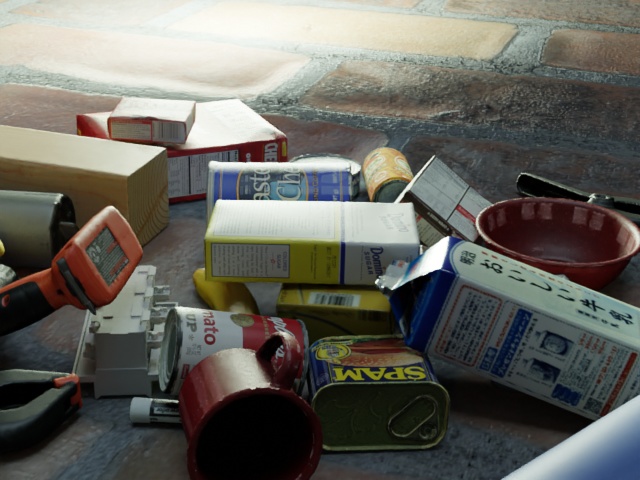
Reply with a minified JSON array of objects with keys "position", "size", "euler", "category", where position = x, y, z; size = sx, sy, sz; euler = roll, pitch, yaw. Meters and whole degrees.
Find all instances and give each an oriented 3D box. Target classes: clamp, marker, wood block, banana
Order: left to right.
[{"position":[-0.265,0.129,0.785],"size":[0.171,0.039,0.120],"euler":[-17,41,-34],"category":"clamp"},{"position":[-0.273,-0.056,1.132],"size":[0.206,0.090,0.090],"euler":[9,26,17],"category":"wood block"},{"position":[-0.083,0.133,0.809],"size":[0.121,0.020,0.020],"euler":[3,25,5],"category":"marker"},{"position":[-0.085,0.069,0.927],"size":[0.069,0.037,0.198],"euler":[1,24,-1],"category":"banana"},{"position":[0.300,-0.033,1.166],"size":[0.210,0.036,0.164],"euler":[9,20,10],"category":"clamp"}]

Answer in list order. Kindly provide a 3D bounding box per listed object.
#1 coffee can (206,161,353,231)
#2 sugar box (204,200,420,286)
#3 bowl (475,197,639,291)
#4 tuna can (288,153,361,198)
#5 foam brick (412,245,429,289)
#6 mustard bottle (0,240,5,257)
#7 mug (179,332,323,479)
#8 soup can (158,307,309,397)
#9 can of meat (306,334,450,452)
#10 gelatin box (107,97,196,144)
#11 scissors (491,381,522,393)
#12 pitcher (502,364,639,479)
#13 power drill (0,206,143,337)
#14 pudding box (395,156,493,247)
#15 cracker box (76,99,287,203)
[{"position":[-0.040,-0.026,1.059],"size":[0.140,0.103,0.103],"euler":[0,24,-2],"category":"coffee can"},{"position":[-0.006,0.001,0.906],"size":[0.176,0.048,0.093],"euler":[4,24,0],"category":"sugar box"},{"position":[0.230,0.013,1.039],"size":[0.162,0.055,0.162],"euler":[1,24,0],"category":"bowl"},{"position":[0.004,-0.071,1.242],"size":[0.086,0.034,0.086],"euler":[1,24,0],"category":"tuna can"},{"position":[0.114,0.047,0.939],"size":[0.078,0.051,0.053],"euler":[19,24,-4],"category":"foam brick"},{"position":[-0.383,0.026,0.948],"size":[0.191,0.058,0.096],"euler":[-29,40,-14],"category":"mustard bottle"},{"position":[-0.048,0.116,0.740],"size":[0.093,0.117,0.081],"euler":[21,12,-22],"category":"mug"},{"position":[-0.067,0.089,0.817],"size":[0.102,0.068,0.068],"euler":[8,22,-17],"category":"soup can"},{"position":[0.040,0.114,0.812],"size":[0.102,0.057,0.084],"euler":[0,22,-5],"category":"can of meat"},{"position":[-0.190,-0.137,1.208],"size":[0.089,0.030,0.073],"euler":[4,25,2],"category":"gelatin box"},{"position":[0.229,0.094,0.909],"size":[0.201,0.016,0.096],"euler":[-8,26,-20],"category":"scissors"},{"position":[0.182,0.176,0.615],"size":[0.242,0.145,0.149],"euler":[-19,19,-30],"category":"pitcher"},{"position":[-0.239,0.042,0.873],"size":[0.188,0.057,0.184],"euler":[-27,18,18],"category":"power drill"},{"position":[0.128,-0.031,1.106],"size":[0.090,0.039,0.113],"euler":[40,30,2],"category":"pudding box"},{"position":[-0.166,-0.109,1.273],"size":[0.213,0.072,0.164],"euler":[-10,27,-23],"category":"cracker box"}]
